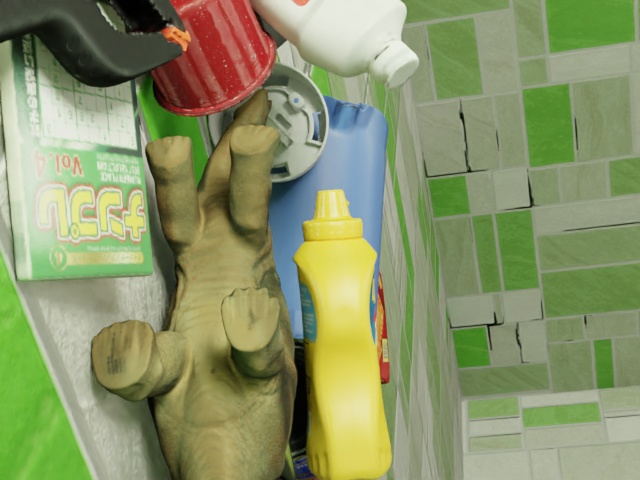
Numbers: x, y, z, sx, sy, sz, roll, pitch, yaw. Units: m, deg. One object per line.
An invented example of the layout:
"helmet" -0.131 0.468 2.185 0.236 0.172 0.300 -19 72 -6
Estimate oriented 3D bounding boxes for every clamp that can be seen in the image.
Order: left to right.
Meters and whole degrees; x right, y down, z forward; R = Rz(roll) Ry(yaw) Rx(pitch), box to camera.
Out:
"clamp" -0.131 -0.142 0.521 0.209 0.036 0.164 13 69 -65

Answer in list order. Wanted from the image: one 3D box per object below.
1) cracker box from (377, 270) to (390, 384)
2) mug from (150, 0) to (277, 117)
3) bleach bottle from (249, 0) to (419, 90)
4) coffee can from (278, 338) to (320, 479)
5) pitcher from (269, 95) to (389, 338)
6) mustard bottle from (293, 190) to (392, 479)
"cracker box" 0.027 0.077 1.226 0.213 0.072 0.164 48 36 -71
"mug" -0.091 -0.151 0.723 0.117 0.093 0.081 51 -9 42
"bleach bottle" -0.016 -0.204 0.757 0.251 0.102 0.068 49 -11 20
"coffee can" -0.015 0.153 0.864 0.140 0.103 0.103 66 20 -58
"pitcher" -0.006 0.001 0.987 0.149 0.145 0.243 42 45 -56
"mustard bottle" 0.013 0.062 0.729 0.096 0.058 0.191 -135 -139 -87
